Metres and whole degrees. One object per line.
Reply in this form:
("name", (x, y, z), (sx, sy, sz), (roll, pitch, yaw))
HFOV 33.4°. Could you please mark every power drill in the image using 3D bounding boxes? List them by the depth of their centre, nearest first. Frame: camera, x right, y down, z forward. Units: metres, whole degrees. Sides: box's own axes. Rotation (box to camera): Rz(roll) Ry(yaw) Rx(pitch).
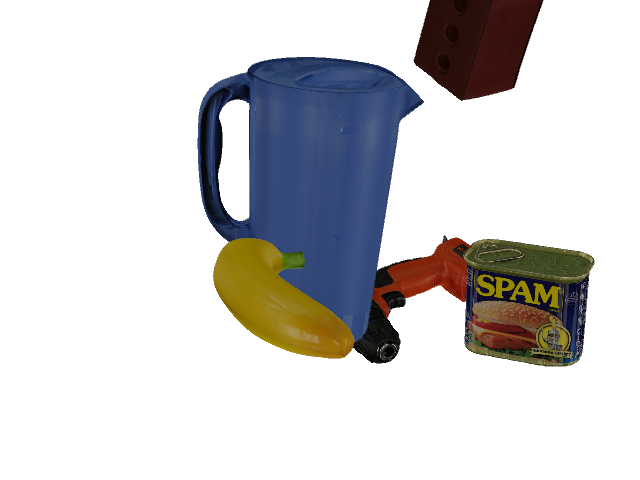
("power drill", (0.091, 0.058, 1.098), (0.187, 0.057, 0.185), (-11, 27, -20))

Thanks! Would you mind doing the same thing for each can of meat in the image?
("can of meat", (0.169, 0.052, 0.878), (0.102, 0.084, 0.057), (9, 24, 24))

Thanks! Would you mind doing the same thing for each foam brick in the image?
("foam brick", (0.103, -0.139, 0.695), (0.051, 0.078, 0.053), (-20, 49, -32))

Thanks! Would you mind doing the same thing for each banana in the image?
("banana", (-0.030, 0.028, 0.660), (0.069, 0.037, 0.198), (-4, 16, -8))

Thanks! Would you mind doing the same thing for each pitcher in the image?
("pitcher", (-0.013, -0.033, 0.924), (0.149, 0.243, 0.144), (18, 24, 31))
